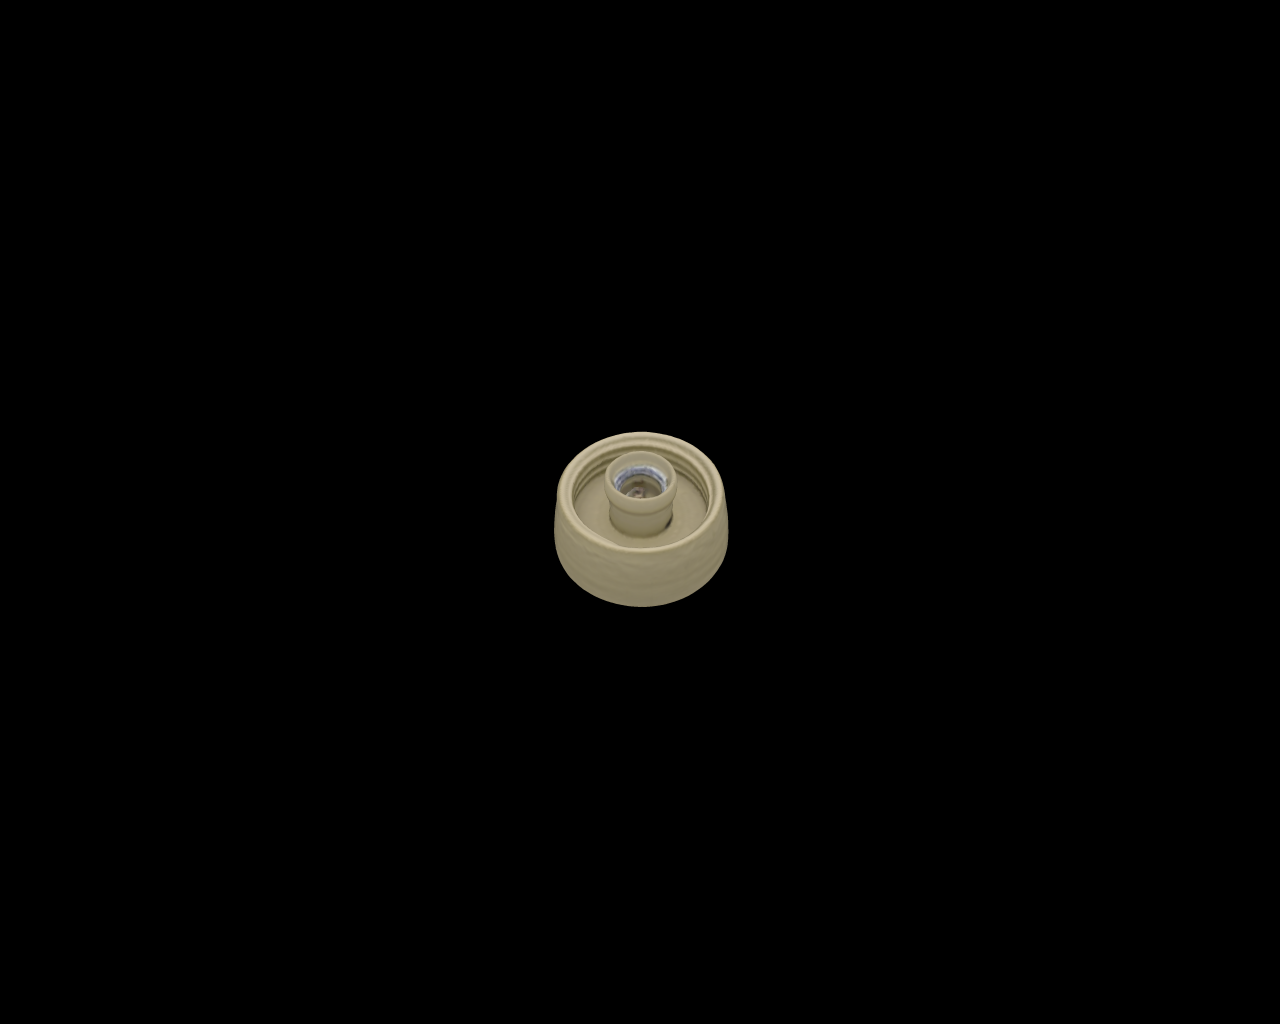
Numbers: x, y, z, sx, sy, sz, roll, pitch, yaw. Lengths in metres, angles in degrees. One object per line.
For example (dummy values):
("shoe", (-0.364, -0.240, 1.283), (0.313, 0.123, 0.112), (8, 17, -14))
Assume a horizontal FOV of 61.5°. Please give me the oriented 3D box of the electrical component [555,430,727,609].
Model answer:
("electrical component", (0.001, -0.003, 0.650), (0.108, 0.108, 0.060), (0, -41, 0))
